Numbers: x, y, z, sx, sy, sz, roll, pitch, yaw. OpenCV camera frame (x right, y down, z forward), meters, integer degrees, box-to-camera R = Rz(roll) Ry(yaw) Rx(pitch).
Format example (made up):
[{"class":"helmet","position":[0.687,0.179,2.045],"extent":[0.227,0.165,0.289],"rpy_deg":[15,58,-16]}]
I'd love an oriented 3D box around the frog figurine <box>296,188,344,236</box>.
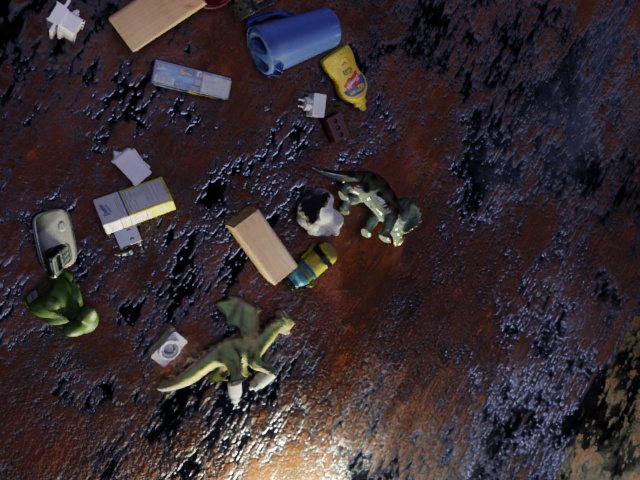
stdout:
[{"class":"frog figurine","position":[0.005,-0.077,1.526],"extent":[0.158,0.123,0.138],"rpy_deg":[29,68,-64]}]

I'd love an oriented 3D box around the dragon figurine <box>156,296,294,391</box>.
[{"class":"dragon figurine","position":[-0.254,0.282,1.463],"extent":[0.411,0.121,0.244],"rpy_deg":[-1,82,-27]}]
